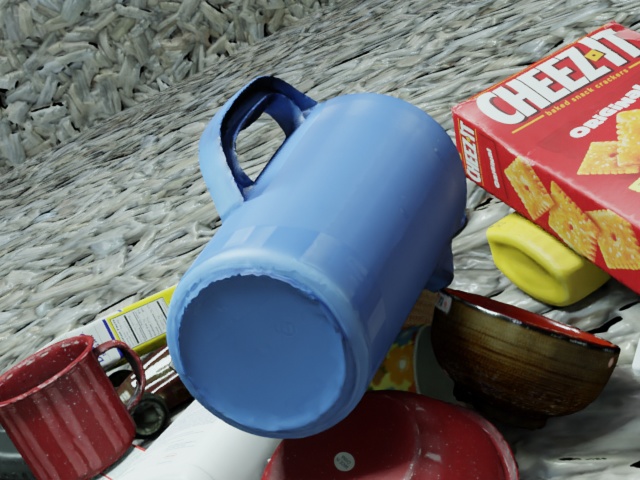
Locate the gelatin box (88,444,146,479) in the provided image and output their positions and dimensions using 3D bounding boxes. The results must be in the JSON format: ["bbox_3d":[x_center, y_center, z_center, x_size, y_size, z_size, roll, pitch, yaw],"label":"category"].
[{"bbox_3d":[-0.155,0.182,0.776,0.073,0.030,0.089,-35,18,-26],"label":"gelatin box"}]

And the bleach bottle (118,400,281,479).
[{"bbox_3d":[-0.050,0.123,0.751,0.103,0.068,0.250,-22,15,33],"label":"bleach bottle"}]

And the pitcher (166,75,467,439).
[{"bbox_3d":[-0.004,0.001,0.624,0.149,0.145,0.242,9,25,13],"label":"pitcher"}]

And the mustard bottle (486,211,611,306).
[{"bbox_3d":[0.227,-0.024,0.807,0.191,0.058,0.096,-30,29,-16],"label":"mustard bottle"}]

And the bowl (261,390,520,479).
[{"bbox_3d":[0.022,0.135,0.571,0.162,0.055,0.162,-22,36,16],"label":"bowl"}]

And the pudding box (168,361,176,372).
[{"bbox_3d":[-0.067,0.051,0.832,0.113,0.039,0.090,-56,-3,-34],"label":"pudding box"}]

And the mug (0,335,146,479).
[{"bbox_3d":[-0.180,0.122,0.792,0.117,0.081,0.093,-36,18,-31],"label":"mug"}]

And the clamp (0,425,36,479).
[{"bbox_3d":[-0.253,0.163,0.911,0.210,0.036,0.164,4,18,35],"label":"clamp"}]

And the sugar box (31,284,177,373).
[{"bbox_3d":[-0.176,0.088,0.950,0.094,0.048,0.175,-31,-2,40],"label":"sugar box"}]

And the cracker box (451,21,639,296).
[{"bbox_3d":[0.221,-0.065,0.752,0.164,0.072,0.214,-29,41,-16],"label":"cracker box"}]

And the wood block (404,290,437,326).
[{"bbox_3d":[0.036,0.026,0.867,0.090,0.091,0.206,-23,18,2],"label":"wood block"}]

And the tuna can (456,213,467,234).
[{"bbox_3d":[0.094,-0.019,1.007,0.086,0.034,0.086,-23,18,8],"label":"tuna can"}]
